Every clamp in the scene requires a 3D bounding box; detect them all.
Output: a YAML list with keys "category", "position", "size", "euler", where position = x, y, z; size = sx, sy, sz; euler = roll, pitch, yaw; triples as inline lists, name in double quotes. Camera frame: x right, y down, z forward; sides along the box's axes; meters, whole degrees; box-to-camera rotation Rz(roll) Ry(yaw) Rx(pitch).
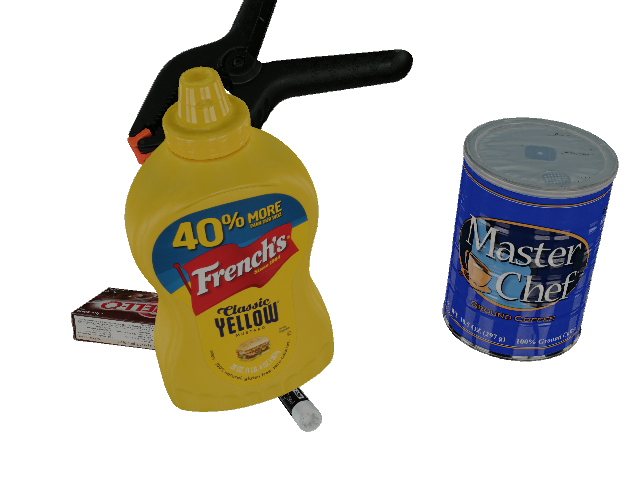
- category: "clamp"
  position: [-0.047, -0.120, 0.794]
  size: [0.165, 0.210, 0.036]
  euler: [39, -16, 26]

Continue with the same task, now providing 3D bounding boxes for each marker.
- category: "marker"
  position: [-0.031, 0.110, 0.831]
  size: [0.020, 0.020, 0.121]
  euler: [0, 21, -25]

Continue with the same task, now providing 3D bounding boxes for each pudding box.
- category: "pudding box"
  position: [-0.215, 0.089, 1.224]
  size: [0.114, 0.039, 0.090]
  euler: [3, 16, 17]

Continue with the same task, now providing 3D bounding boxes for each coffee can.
- category: "coffee can"
  position: [0.144, -0.001, 0.750]
  size: [0.103, 0.140, 0.103]
  euler: [2, 33, -1]

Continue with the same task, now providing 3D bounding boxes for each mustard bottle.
- category: "mustard bottle"
  position: [-0.047, 0.000, 0.541]
  size: [0.096, 0.191, 0.058]
  euler: [-14, 39, -11]
